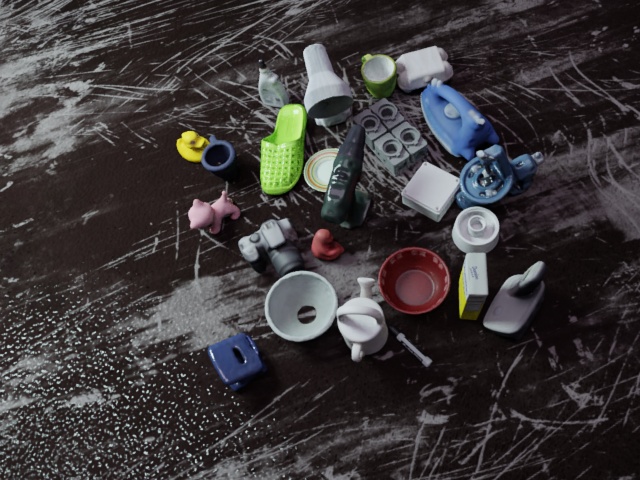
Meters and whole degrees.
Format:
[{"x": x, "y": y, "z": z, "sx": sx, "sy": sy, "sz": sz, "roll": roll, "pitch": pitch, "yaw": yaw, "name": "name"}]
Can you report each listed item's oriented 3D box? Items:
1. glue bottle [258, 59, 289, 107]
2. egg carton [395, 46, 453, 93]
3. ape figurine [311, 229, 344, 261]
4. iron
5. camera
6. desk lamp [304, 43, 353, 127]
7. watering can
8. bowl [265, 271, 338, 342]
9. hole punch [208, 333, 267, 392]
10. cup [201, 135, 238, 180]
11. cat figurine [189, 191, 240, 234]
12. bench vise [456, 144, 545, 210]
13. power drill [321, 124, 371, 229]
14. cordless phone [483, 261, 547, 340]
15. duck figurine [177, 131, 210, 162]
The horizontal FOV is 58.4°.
[{"x": -0.136, "y": -0.425, "z": 1.543, "sx": 0.078, "sy": 0.173, "sz": 0.037, "roll": 15, "pitch": 69, "yaw": 17, "name": "glue bottle"}, {"x": 0.277, "y": -0.457, "z": 1.542, "sx": 0.150, "sy": 0.069, "sz": 0.107, "roll": -15, "pitch": 64, "yaw": 3, "name": "egg carton"}, {"x": 0.013, "y": 0.005, "z": 1.365, "sx": 0.076, "sy": 0.092, "sz": 0.077, "roll": -16, "pitch": 64, "yaw": 3, "name": "ape figurine"}, {"x": 0.331, "y": -0.327, "z": 1.432, "sx": 0.119, "sy": 0.142, "sz": 0.257, "roll": -34, "pitch": 64, "yaw": -6, "name": "iron"}, {"x": -0.107, "y": 0.030, "z": 1.370, "sx": 0.143, "sy": 0.101, "sz": 0.136, "roll": -29, "pitch": 64, "yaw": -4, "name": "camera"}, {"x": 0.013, "y": -0.384, "z": 1.475, "sx": 0.118, "sy": 0.214, "sz": 0.203, "roll": -16, "pitch": 64, "yaw": 3, "name": "desk lamp"}, {"x": 0.087, "y": 0.167, "z": 1.220, "sx": 0.101, "sy": 0.194, "sz": 0.172, "roll": -15, "pitch": 64, "yaw": 3, "name": "watering can"}, {"x": -0.038, "y": 0.160, "z": 1.312, "sx": 0.167, "sy": 0.075, "sz": 0.167, "roll": -4, "pitch": 65, "yaw": 9, "name": "bowl"}, {"x": -0.184, "y": 0.266, "z": 1.281, "sx": 0.101, "sy": 0.091, "sz": 0.108, "roll": -33, "pitch": 64, "yaw": -5, "name": "hole punch"}, {"x": -0.259, "y": -0.210, "z": 1.511, "sx": 0.091, "sy": 0.095, "sz": 0.117, "roll": -23, "pitch": 64, "yaw": -1, "name": "cup"}, {"x": -0.275, "y": -0.073, "z": 1.438, "sx": 0.128, "sy": 0.118, "sz": 0.067, "roll": -41, "pitch": 65, "yaw": -9, "name": "cat figurine"}, {"x": 0.406, "y": -0.170, "z": 1.303, "sx": 0.207, "sy": 0.220, "sz": 0.121, "roll": -39, "pitch": 65, "yaw": -8, "name": "bench vise"}, {"x": 0.068, "y": -0.126, "z": 1.350, "sx": 0.075, "sy": 0.209, "sz": 0.230, "roll": 13, "pitch": 69, "yaw": 16, "name": "power drill"}, {"x": 0.411, "y": 0.121, "z": 1.188, "sx": 0.094, "sy": 0.185, "sz": 0.148, "roll": 27, "pitch": 73, "yaw": 21, "name": "cordless phone"}, {"x": -0.347, "y": -0.263, "z": 1.556, "sx": 0.104, "sy": 0.086, "sz": 0.077, "roll": 15, "pitch": 69, "yaw": 16, "name": "duck figurine"}]
